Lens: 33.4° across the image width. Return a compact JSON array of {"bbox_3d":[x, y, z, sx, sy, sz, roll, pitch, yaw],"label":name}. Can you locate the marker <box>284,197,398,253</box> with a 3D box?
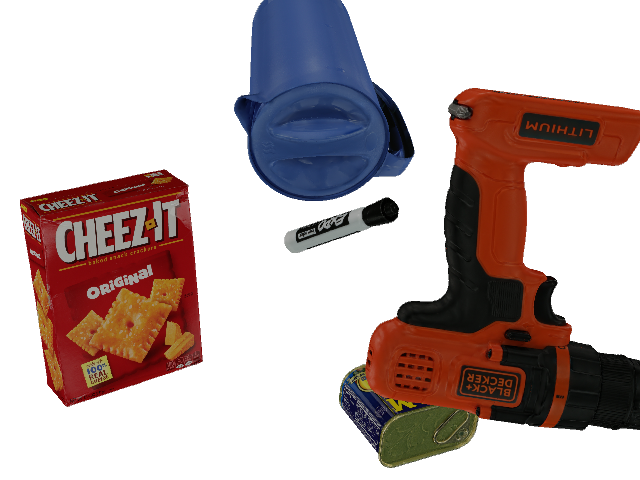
[{"bbox_3d":[0.016,-0.011,0.829,0.020,0.020,0.121,0,-12,-41],"label":"marker"}]

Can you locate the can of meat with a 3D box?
[{"bbox_3d":[0.078,0.149,0.966,0.101,0.057,0.084,-10,32,-25],"label":"can of meat"}]

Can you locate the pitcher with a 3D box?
[{"bbox_3d":[-0.002,-0.157,1.079,0.145,0.149,0.243,-18,39,9],"label":"pitcher"}]

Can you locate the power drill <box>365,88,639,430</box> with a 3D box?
[{"bbox_3d":[0.128,0.014,0.601,0.184,0.188,0.057,8,9,-5],"label":"power drill"}]

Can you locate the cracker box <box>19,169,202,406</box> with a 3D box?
[{"bbox_3d":[-0.214,0.049,1.125,0.163,0.214,0.072,-15,25,-29],"label":"cracker box"}]
